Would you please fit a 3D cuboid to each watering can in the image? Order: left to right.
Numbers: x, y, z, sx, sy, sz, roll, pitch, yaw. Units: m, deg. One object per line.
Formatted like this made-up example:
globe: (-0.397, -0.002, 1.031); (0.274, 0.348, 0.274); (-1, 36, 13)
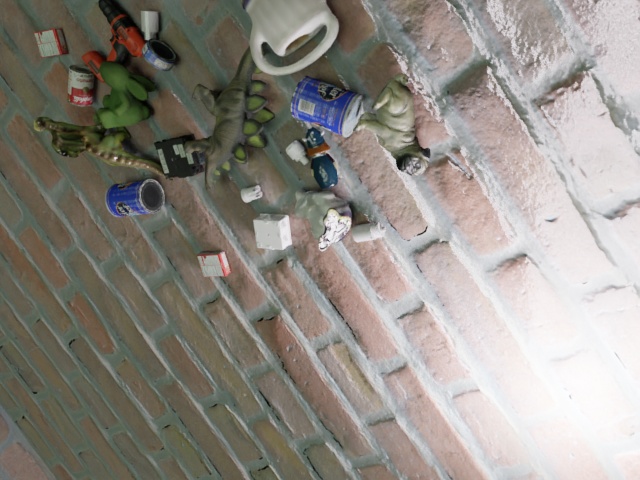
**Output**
watering can: (-0.032, -0.527, 1.145); (0.344, 0.105, 0.224); (-36, 91, 18)

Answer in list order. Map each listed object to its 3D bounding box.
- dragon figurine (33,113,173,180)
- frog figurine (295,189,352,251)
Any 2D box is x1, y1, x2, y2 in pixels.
dragon figurine: (-0.637, -0.255, 1.453); (0.412, 0.246, 0.120); (29, 116, 15)
frog figurine: (0.004, -0.066, 1.318); (0.162, 0.123, 0.134); (47, 150, 46)
